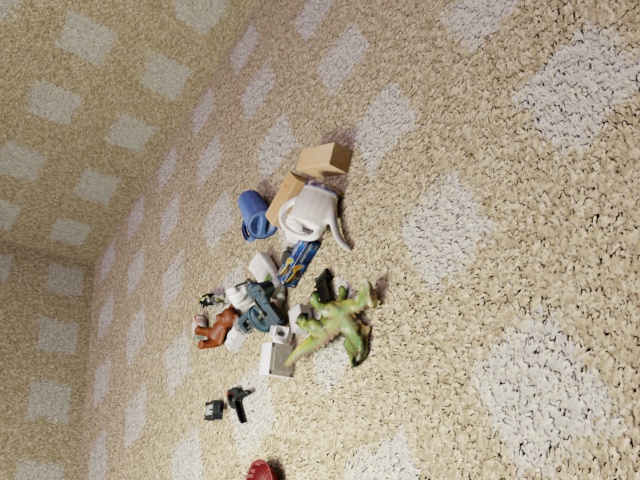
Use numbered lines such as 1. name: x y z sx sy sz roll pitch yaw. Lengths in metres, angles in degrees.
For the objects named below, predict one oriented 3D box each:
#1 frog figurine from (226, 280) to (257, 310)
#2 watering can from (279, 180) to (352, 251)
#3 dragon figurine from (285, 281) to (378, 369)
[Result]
1. frog figurine: -0.305 0.211 2.019 0.135 0.158 0.125 -47 39 30
2. watering can: 0.006 -0.091 1.810 0.350 0.102 0.226 19 78 34
3. dragon figurine: 0.047 0.288 1.567 0.246 0.121 0.407 39 107 46
